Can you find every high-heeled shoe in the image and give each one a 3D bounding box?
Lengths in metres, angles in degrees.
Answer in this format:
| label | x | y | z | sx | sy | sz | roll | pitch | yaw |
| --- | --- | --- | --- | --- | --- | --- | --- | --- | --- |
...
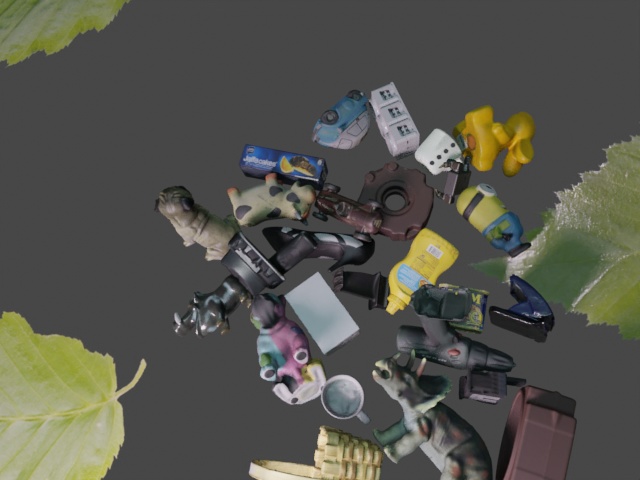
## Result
| label | x | y | z | sx | sy | sz | roll | pitch | yaw |
| --- | --- | --- | --- | --- | --- | --- | --- | --- | --- |
| high-heeled shoe | -0.002 | -0.004 | 1.201 | 0.249 | 0.086 | 0.145 | 29 | 48 | 31 |

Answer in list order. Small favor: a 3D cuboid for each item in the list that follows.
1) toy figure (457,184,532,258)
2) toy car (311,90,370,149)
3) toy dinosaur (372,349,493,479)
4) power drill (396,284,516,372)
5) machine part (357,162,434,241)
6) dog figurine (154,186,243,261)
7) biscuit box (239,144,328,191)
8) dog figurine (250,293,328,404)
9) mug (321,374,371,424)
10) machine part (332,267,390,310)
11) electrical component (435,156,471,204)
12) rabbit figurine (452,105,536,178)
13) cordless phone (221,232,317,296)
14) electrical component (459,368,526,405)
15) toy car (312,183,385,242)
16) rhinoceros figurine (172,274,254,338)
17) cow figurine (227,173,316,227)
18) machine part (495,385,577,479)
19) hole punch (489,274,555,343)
| label | x | y | z | sx | sy | sz | roll | pitch | yaw |
| --- | --- | --- | --- | --- | --- | --- | --- | --- | --- |
| toy figure | 0.367 | -0.041 | 1.141 | 0.089 | 0.082 | 0.180 | -30 | 72 | -4 |
| toy car | 0.062 | -0.267 | 1.259 | 0.161 | 0.109 | 0.103 | -42 | 89 | -16 |
| toy dinosaur | 0.239 | 0.388 | 1.005 | 0.192 | 0.131 | 0.405 | -41 | 77 | -5 |
| power drill | 0.256 | 0.174 | 1.027 | 0.232 | 0.207 | 0.086 | 5 | 55 | 22 |
| machine part | 0.169 | -0.085 | 1.199 | 0.179 | 0.056 | 0.179 | -2 | 73 | 8 |
| dog figurine | -0.256 | -0.035 | 1.177 | 0.172 | 0.190 | 0.121 | 13 | 74 | 11 |
| biscuit box | -0.086 | -0.170 | 1.263 | 0.203 | 0.062 | 0.059 | 12 | 73 | 12 |
| dog figurine | -0.077 | 0.210 | 1.121 | 0.108 | 0.191 | 0.219 | -30 | 36 | 1 |
| mug | 0.059 | 0.315 | 1.056 | 0.110 | 0.107 | 0.081 | 37 | 81 | 14 |
| machine part | 0.091 | 0.099 | 1.132 | 0.139 | 0.039 | 0.084 | 19 | 78 | -22 |
| electrical component | 0.292 | -0.132 | 1.179 | 0.045 | 0.102 | 0.078 | 26 | 34 | 36 |
| rabbit figurine | 0.407 | -0.226 | 1.183 | 0.173 | 0.121 | 0.162 | -20 | 72 | -18 |
| cordless phone | -0.106 | 0.020 | 1.132 | 0.146 | 0.089 | 0.184 | 47 | 122 | -7 |
| electrical component | 0.334 | 0.285 | 1.038 | 0.119 | 0.074 | 0.048 | 10 | 60 | 1 |
| toy car | 0.055 | -0.066 | 1.173 | 0.202 | 0.053 | 0.089 | 28 | 100 | 41 |
| rhinoceros figurine | -0.235 | 0.147 | 1.175 | 0.190 | 0.073 | 0.112 | -39 | 72 | -5 |
| cow figurine | -0.103 | -0.081 | 1.224 | 0.195 | 0.085 | 0.127 | -17 | 72 | 7 |
| machine part | 0.372 | 0.363 | 0.941 | 0.087 | 0.201 | 0.201 | 16 | 77 | 15 |
| hole punch | 0.405 | 0.137 | 1.054 | 0.116 | 0.142 | 0.092 | 24 | 73 | 27 |
